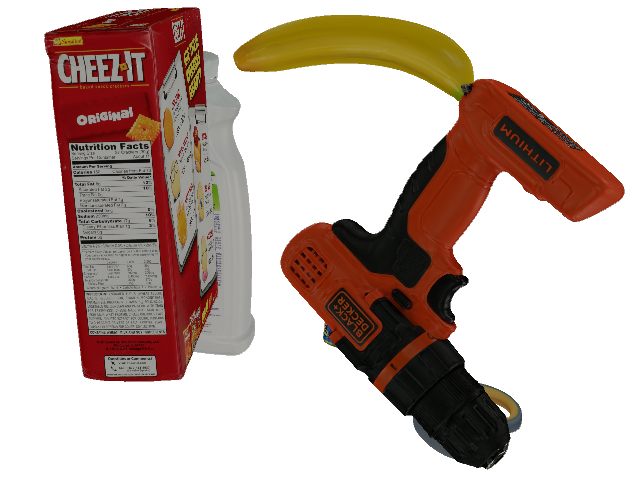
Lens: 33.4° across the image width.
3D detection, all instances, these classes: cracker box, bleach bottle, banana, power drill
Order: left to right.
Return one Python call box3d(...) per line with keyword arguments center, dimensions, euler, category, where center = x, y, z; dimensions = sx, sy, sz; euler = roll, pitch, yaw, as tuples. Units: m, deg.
box3d(center=(-0.116, -0.037, 0.694), dimensions=(0.072, 0.214, 0.164), euler=(-2, 16, 4), category="cracker box")
box3d(center=(-0.098, -0.031, 0.889), dimensions=(0.102, 0.251, 0.068), euler=(7, 24, 3), category="bleach bottle")
box3d(center=(0.034, -0.144, 0.820), dimensions=(0.198, 0.069, 0.037), euler=(13, -35, 11), category="banana")
box3d(center=(0.086, 0.015, 0.626), dimensions=(0.184, 0.188, 0.057), euler=(46, 19, 17), category="power drill")

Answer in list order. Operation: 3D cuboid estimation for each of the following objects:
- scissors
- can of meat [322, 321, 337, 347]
box3d(center=(0.094, 0.112, 0.885), dimensions=(0.096, 0.016, 0.202), euler=(-6, 29, -16), category="scissors")
box3d(center=(0.039, 0.058, 1.086), dimensions=(0.057, 0.084, 0.102), euler=(10, 15, 14), category="can of meat")
